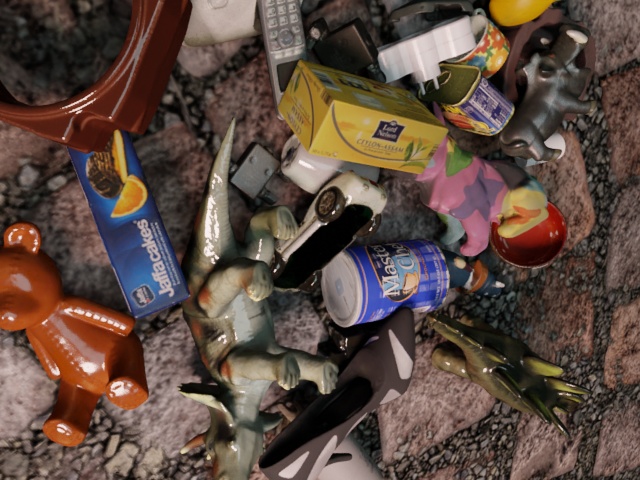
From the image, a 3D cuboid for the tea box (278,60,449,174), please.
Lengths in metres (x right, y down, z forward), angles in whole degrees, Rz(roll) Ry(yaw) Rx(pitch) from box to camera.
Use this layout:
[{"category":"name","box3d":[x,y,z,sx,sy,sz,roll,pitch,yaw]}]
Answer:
[{"category":"tea box","box3d":[0.050,-0.137,0.615,0.169,0.098,0.068,6,129,-34]}]

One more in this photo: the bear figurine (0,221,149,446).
[{"category":"bear figurine","box3d":[-0.270,0.089,0.539,0.120,0.132,0.195,-30,122,7]}]

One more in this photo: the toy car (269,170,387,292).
[{"category":"toy car","box3d":[-0.001,-0.002,0.651,0.073,0.056,0.201,21,129,-34]}]

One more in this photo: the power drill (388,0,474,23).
[{"category":"power drill","box3d":[0.119,-0.375,0.653,0.232,0.086,0.207,-10,99,-27]}]

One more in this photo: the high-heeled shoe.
[{"category":"high-heeled shoe","box3d":[0.021,0.184,0.653,0.145,0.086,0.248,19,94,-37]}]

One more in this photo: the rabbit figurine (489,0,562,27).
[{"category":"rabbit figurine","box3d":[0.296,-0.357,0.701,0.121,0.163,0.173,29,94,-40]}]

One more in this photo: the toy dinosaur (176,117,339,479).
[{"category":"toy dinosaur","box3d":[-0.104,0.083,0.618,0.131,0.192,0.404,-12,91,-60]}]

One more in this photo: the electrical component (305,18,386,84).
[{"category":"electrical component","box3d":[0.025,-0.218,0.646,0.102,0.078,0.045,60,38,-30]}]

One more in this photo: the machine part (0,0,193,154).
[{"category":"machine part","box3d":[-0.231,-0.192,0.466,0.201,0.087,0.201,22,94,0]}]

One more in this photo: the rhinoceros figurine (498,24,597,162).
[{"category":"rhinoceros figurine","box3d":[0.307,-0.197,0.732,0.112,0.073,0.190,28,94,-17]}]

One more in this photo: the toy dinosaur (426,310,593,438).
[{"category":"toy dinosaur","box3d":[0.272,0.186,0.792,0.471,0.199,0.105,29,85,-31]}]

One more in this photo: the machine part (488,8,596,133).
[{"category":"machine part","box3d":[0.322,-0.246,0.792,0.179,0.056,0.179,-7,106,-24]}]

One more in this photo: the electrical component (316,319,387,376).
[{"category":"electrical component","box3d":[0.059,0.170,0.762,0.134,0.058,0.114,-11,105,-24]}]

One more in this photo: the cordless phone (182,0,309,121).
[{"category":"cordless phone","box3d":[-0.080,-0.213,0.589,0.147,0.089,0.184,-22,119,-21]}]

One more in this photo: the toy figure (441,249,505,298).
[{"category":"toy figure","box3d":[0.212,0.051,0.804,0.154,0.064,0.057,15,84,-27]}]

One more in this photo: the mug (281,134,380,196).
[{"category":"mug","box3d":[0.009,-0.103,0.660,0.107,0.081,0.109,15,69,-31]}]

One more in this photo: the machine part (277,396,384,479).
[{"category":"machine part","box3d":[0.019,0.302,0.762,0.079,0.079,0.243,-40,115,-12]}]

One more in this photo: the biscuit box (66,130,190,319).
[{"category":"biscuit box","box3d":[-0.198,-0.022,0.552,0.063,0.059,0.202,-22,93,-20]}]

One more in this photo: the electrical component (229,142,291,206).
[{"category":"electrical component","box3d":[-0.079,-0.085,0.650,0.094,0.021,0.063,37,85,-28]}]

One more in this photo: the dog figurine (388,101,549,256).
[{"category":"dog figurine","box3d":[0.196,-0.098,0.732,0.192,0.108,0.219,-26,110,-1]}]
